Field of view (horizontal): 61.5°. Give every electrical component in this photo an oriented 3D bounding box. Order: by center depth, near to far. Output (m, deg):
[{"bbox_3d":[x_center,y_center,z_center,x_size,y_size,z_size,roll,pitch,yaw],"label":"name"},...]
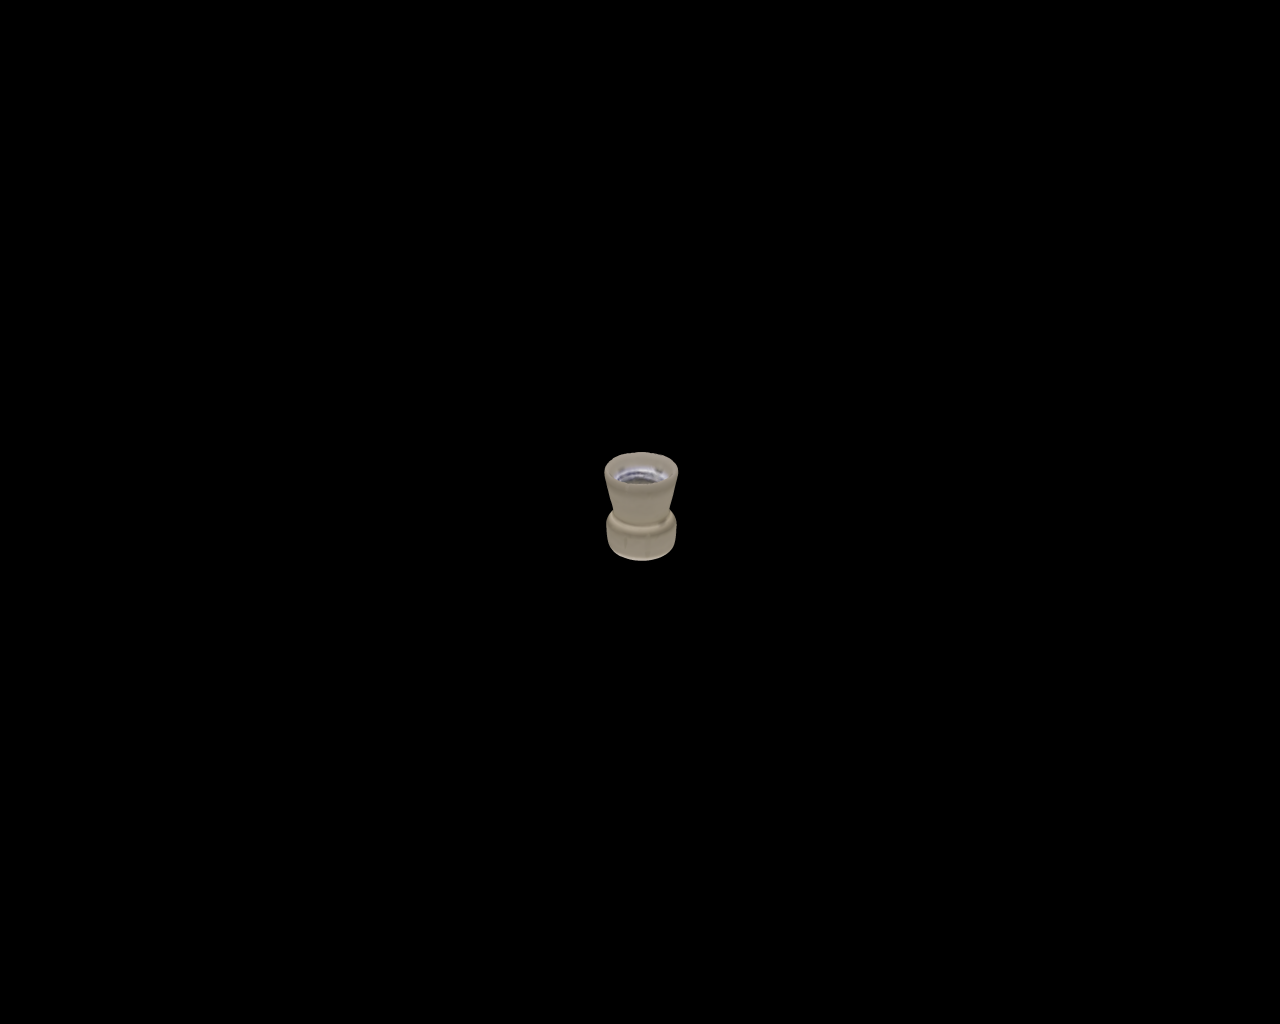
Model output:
[{"bbox_3d":[0.001,-0.003,0.650,0.045,0.055,0.045,0,29,0],"label":"electrical component"}]
